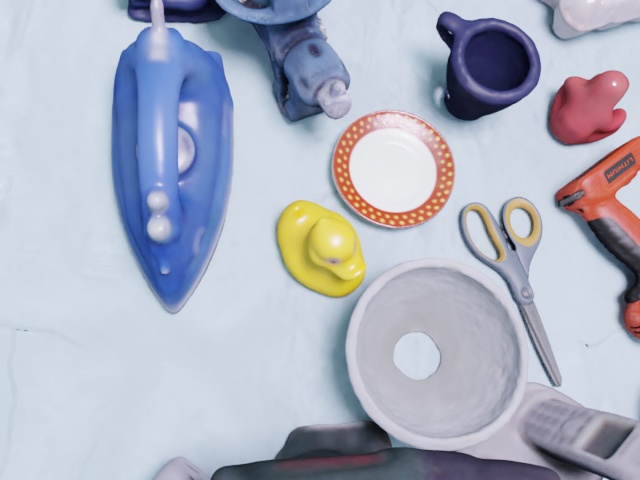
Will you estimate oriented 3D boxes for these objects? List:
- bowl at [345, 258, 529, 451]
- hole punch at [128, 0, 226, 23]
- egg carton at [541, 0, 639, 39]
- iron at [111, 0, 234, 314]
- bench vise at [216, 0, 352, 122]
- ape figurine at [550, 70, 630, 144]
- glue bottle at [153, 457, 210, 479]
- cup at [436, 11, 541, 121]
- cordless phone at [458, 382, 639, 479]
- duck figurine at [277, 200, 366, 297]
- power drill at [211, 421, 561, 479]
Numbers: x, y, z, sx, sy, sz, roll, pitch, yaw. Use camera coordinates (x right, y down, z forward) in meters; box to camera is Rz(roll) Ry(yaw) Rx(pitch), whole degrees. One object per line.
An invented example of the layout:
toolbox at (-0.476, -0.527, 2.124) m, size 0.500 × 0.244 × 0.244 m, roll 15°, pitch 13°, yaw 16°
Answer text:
bowl at (0.100, 0.104, 0.530) m, size 0.167 × 0.074 × 0.167 m, roll 2°, pitch 77°, yaw -7°
hole punch at (-0.151, -0.284, 0.580) m, size 0.109 × 0.091 × 0.101 m, roll -3°, pitch 77°, yaw -8°
egg carton at (0.328, -0.294, 0.657) m, size 0.150 × 0.069 × 0.107 m, roll -18°, pitch 80°, yaw -11°
iron at (-0.135, -0.071, 0.505) m, size 0.119 × 0.141 × 0.258 m, roll -2°, pitch 77°, yaw -8°
bench vise at (-0.015, -0.223, 0.517) m, size 0.121 × 0.219 × 0.207 m, roll -43°, pitch 85°, yaw -14°
ape figurine at (0.291, -0.146, 0.605) m, size 0.076 × 0.092 × 0.078 m, roll -33°, pitch 83°, yaw -13°
glue bottle at (-0.099, 0.207, 0.428) m, size 0.078 × 0.173 × 0.037 m, roll 38°, pitch 75°, yaw 3°
cup at (0.155, -0.173, 0.592) m, size 0.118 × 0.095 × 0.092 m, roll 43°, pitch 75°, yaw 4°
cordless phone at (0.190, 0.190, 0.464) m, size 0.094 × 0.185 × 0.148 m, roll 43°, pitch 75°, yaw 4°
duck figurine at (0.005, 0.002, 0.535) m, size 0.077 × 0.086 × 0.104 m, roll -38°, pitch 84°, yaw -14°
power drill at (0.034, 0.184, 0.433) m, size 0.230 × 0.208 × 0.075 m, roll -3°, pitch 77°, yaw -8°
